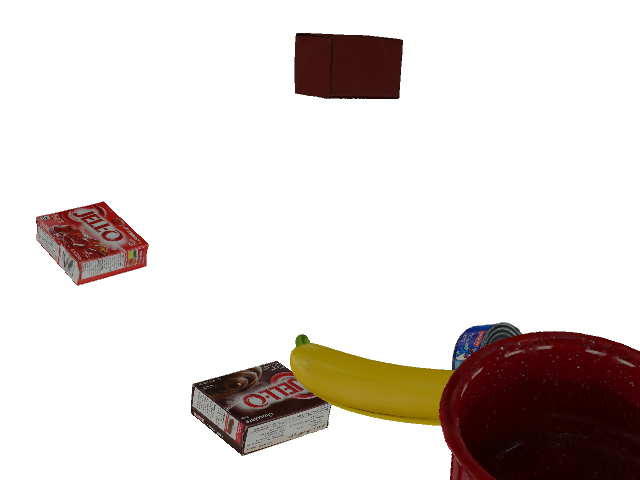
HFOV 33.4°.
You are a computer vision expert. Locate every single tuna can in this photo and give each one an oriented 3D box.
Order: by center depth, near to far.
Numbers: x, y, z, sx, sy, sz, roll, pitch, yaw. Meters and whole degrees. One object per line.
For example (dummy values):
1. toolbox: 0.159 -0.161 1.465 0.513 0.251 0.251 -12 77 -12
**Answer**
1. tuna can: 0.155 0.117 0.959 0.034 0.086 0.085 -11 -7 42

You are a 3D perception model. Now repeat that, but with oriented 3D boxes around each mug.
1. mug: 0.101 0.095 0.393 0.117 0.081 0.093 5 36 9

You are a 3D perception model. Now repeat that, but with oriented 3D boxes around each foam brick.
1. foam brick: 0.024 -0.147 0.899 0.078 0.051 0.053 -5 16 -35

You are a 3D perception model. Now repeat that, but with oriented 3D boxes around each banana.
1. banana: 0.054 0.094 0.721 0.198 0.037 0.069 10 35 27

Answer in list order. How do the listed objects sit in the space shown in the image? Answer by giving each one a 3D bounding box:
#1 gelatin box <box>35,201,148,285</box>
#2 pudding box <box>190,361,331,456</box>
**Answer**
1. gelatin box: -0.216 0.000 1.005 0.073 0.030 0.089 -16 40 -35
2. pudding box: -0.059 0.165 1.060 0.113 0.039 0.090 -13 29 -40
